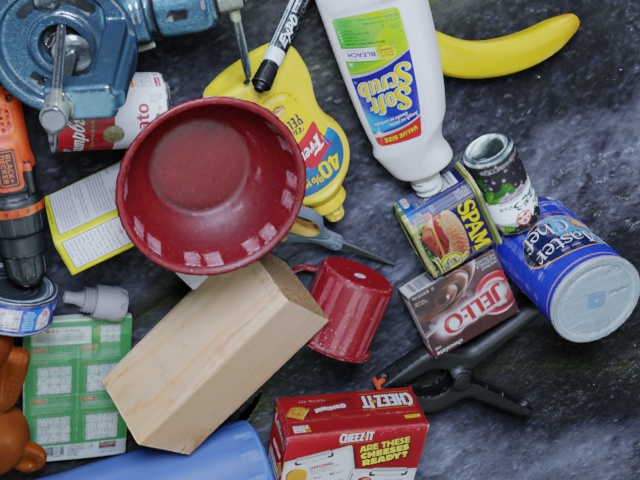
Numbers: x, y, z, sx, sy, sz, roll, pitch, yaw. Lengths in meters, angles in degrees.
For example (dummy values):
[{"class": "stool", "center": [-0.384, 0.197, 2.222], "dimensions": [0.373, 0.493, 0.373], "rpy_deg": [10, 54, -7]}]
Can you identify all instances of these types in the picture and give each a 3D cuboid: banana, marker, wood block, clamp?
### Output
[{"class": "banana", "center": [0.164, -0.191, 1.045], "dimensions": [0.197, 0.037, 0.070], "rpy_deg": [-1, 119, -21]}, {"class": "marker", "center": [-0.032, -0.182, 0.946], "dimensions": [0.020, 0.020, 0.121], "rpy_deg": [37, 65, -34]}, {"class": "wood block", "center": [-0.105, 0.109, 1.069], "dimensions": [0.206, 0.090, 0.090], "rpy_deg": [-44, 149, 10]}, {"class": "clamp", "center": [0.166, 0.145, 1.243], "dimensions": [0.209, 0.036, 0.165], "rpy_deg": [-3, 119, -16]}]

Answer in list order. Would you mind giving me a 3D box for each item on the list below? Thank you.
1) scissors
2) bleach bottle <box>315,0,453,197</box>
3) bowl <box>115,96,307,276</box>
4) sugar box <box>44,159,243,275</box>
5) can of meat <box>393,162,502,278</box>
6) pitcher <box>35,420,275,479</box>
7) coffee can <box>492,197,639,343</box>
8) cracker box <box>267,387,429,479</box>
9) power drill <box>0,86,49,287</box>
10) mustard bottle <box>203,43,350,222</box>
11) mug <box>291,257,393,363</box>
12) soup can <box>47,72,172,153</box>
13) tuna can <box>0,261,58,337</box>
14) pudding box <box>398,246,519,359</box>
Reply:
[{"class": "scissors", "center": [-0.007, 0.001, 1.098], "dimensions": [0.096, 0.016, 0.201], "rpy_deg": [-8, 158, 28]}, {"class": "bleach bottle", "center": [0.078, -0.145, 1.008], "dimensions": [0.103, 0.068, 0.250], "rpy_deg": [-3, 131, 25]}, {"class": "bowl", "center": [-0.096, -0.052, 0.903], "dimensions": [0.162, 0.055, 0.162], "rpy_deg": [-8, 118, -16]}, {"class": "sugar box", "center": [-0.160, -0.041, 0.975], "dimensions": [0.176, 0.093, 0.048], "rpy_deg": [-23, 125, -6]}, {"class": "can of meat", "center": [0.132, -0.018, 1.121], "dimensions": [0.084, 0.057, 0.102], "rpy_deg": [-30, 129, 1]}, {"class": "pitcher", "center": [-0.175, 0.285, 1.148], "dimensions": [0.242, 0.149, 0.145], "rpy_deg": [-17, 111, -17]}, {"class": "coffee can", "center": [0.262, 0.030, 1.149], "dimensions": [0.102, 0.140, 0.103], "rpy_deg": [-9, 122, -16]}, {"class": "cracker box", "center": [0.021, 0.270, 1.224], "dimensions": [0.164, 0.072, 0.214], "rpy_deg": [-3, 127, -16]}, {"class": "power drill", "center": [-0.336, -0.032, 0.925], "dimensions": [0.187, 0.057, 0.184], "rpy_deg": [-12, 111, -17]}, {"class": "mustard bottle", "center": [-0.025, -0.089, 1.019], "dimensions": [0.096, 0.058, 0.191], "rpy_deg": [-36, 126, -5]}, {"class": "mug", "center": [0.015, 0.065, 1.116], "dimensions": [0.117, 0.093, 0.081], "rpy_deg": [25, 106, 7]}, {"class": "soup can", "center": [-0.187, -0.113, 0.938], "dimensions": [0.102, 0.068, 0.068], "rpy_deg": [-5, 120, -19]}, {"class": "tuna can", "center": [-0.287, 0.053, 0.987], "dimensions": [0.086, 0.086, 0.034], "rpy_deg": [8, 113, -25]}, {"class": "pudding box", "center": [0.155, 0.065, 1.184], "dimensions": [0.113, 0.039, 0.090], "rpy_deg": [-28, 116, -3]}]
